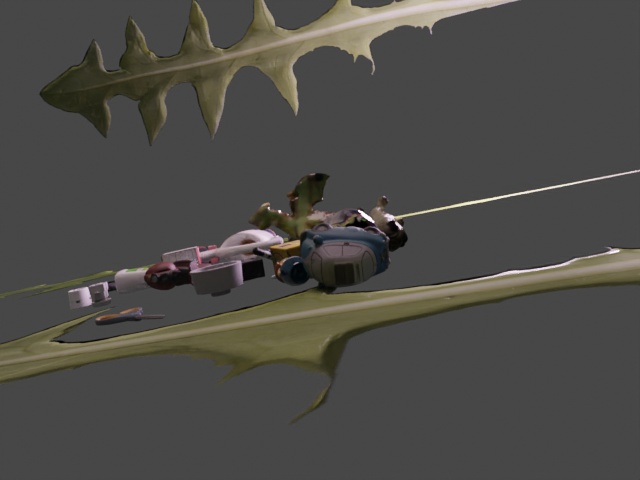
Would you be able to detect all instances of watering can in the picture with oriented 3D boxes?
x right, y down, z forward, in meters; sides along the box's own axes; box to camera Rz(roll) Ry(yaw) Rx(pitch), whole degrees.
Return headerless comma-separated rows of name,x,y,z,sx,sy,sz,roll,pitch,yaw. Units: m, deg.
watering can,-0.280,0.029,1.701,0.347,0.104,0.225,-11,3,12

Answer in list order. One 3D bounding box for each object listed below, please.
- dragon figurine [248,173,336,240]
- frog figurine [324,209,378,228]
dragon figurine,0.004,-0.073,1.451,0.410,0.243,0.122,-13,-3,3
frog figurine,0.066,-0.004,1.200,0.137,0.124,0.158,21,-11,-7
